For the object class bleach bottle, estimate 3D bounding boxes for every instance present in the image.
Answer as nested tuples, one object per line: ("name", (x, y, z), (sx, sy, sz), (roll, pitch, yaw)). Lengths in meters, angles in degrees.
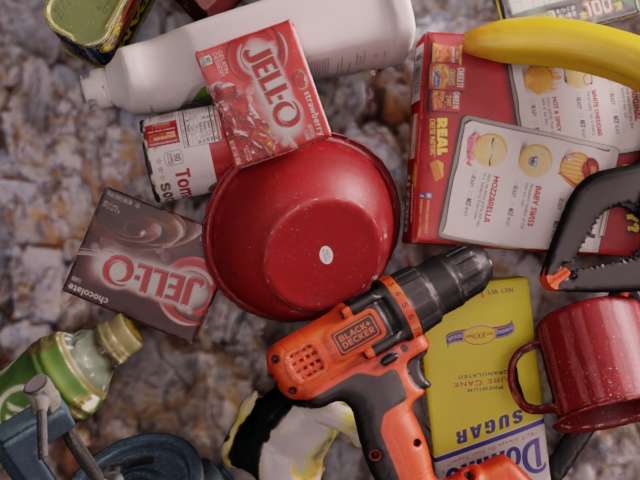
("bleach bottle", (-0.058, -0.144, 0.816), (0.250, 0.102, 0.068), (-14, 82, -3))

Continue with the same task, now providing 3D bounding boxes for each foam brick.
("foam brick", (-0.088, -0.203, 0.828), (0.051, 0.078, 0.053), (-43, 92, -4))

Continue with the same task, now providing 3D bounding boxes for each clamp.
("clamp", (0.259, -0.019, 0.790), (0.210, 0.036, 0.164), (-41, 85, -3))
("clamp", (0.234, 0.121, 0.852), (0.120, 0.039, 0.171), (-8, 77, 10))

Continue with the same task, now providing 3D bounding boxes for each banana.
("banana", (0.204, -0.127, 0.773), (0.198, 0.037, 0.069), (25, 48, 16))

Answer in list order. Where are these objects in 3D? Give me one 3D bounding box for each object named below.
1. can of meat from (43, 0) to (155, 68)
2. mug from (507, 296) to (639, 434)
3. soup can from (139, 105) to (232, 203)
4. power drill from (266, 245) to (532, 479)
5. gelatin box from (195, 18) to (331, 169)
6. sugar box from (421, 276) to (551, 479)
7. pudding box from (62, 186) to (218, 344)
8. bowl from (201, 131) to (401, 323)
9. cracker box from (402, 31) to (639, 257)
("can of meat", (-0.166, -0.189, 0.821), (0.057, 0.084, 0.102), (27, 88, -2))
("mug", (0.199, 0.095, 0.800), (0.117, 0.093, 0.081), (-14, 67, 7))
("soup can", (-0.084, -0.071, 0.831), (0.102, 0.068, 0.068), (-12, 90, -3))
("power drill", (0.079, 0.115, 0.780), (0.184, 0.057, 0.187), (-29, 85, -6))
("gelatin box", (-0.040, -0.104, 0.763), (0.073, 0.030, 0.089), (-19, 95, 4))
("sugar box", (0.127, 0.121, 0.850), (0.093, 0.048, 0.176), (-7, 89, -3))
("pudding box", (-0.133, 0.019, 0.842), (0.113, 0.039, 0.090), (23, 90, -2))
("bowl", (-0.005, 0.001, 0.808), (0.162, 0.055, 0.162), (-7, 115, -16))
("cracker box", (0.177, -0.071, 0.842), (0.213, 0.072, 0.164), (3, 90, -4))
